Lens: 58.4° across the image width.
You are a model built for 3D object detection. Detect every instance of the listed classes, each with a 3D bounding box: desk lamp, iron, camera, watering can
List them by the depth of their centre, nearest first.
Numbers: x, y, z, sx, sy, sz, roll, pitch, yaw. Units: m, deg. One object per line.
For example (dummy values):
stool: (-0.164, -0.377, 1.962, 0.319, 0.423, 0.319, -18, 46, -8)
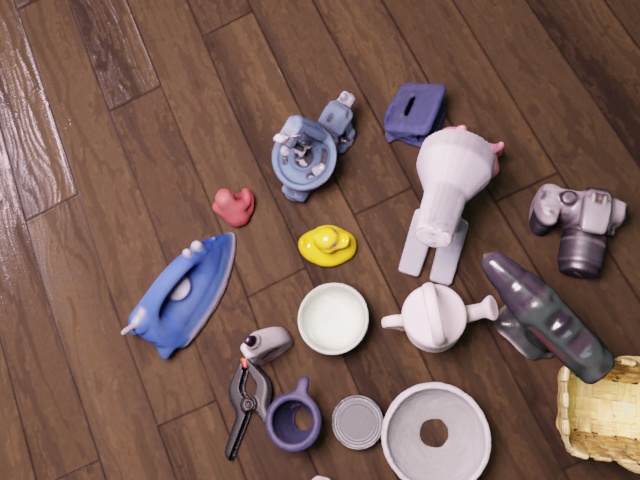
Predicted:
watering can: (0.186, 0.117, 0.900, 0.173, 0.194, 0.101, -30, 73, 2)
desk lamp: (0.201, -0.048, 0.929, 0.117, 0.214, 0.203, 15, 79, 13)
camera: (0.419, -0.014, 0.941, 0.143, 0.101, 0.137, 12, 78, 13)
iron: (-0.248, 0.077, 1.013, 0.118, 0.141, 0.258, 32, 83, 16)

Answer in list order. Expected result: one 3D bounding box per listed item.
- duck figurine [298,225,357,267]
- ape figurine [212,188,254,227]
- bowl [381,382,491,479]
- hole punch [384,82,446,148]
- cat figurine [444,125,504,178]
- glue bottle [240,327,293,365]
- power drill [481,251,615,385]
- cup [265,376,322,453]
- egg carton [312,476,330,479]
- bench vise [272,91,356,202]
duck figurine: (0.009, 0.004, 1.016, 0.104, 0.086, 0.077, 0, 76, 10)
ape figurine: (-0.165, -0.068, 1.061, 0.077, 0.092, 0.076, -5, 75, 9)
bowl: (0.184, 0.312, 0.914, 0.167, 0.075, 0.167, -2, 76, 9)
hole punch: (0.171, -0.232, 1.044, 0.101, 0.091, 0.109, 20, 80, 14)
cat figurine: (0.257, -0.161, 0.998, 0.127, 0.118, 0.067, 7, 77, 12)
glue bottle: (-0.097, 0.173, 0.946, 0.078, 0.173, 0.037, -37, 73, -1)
power drill: (0.325, 0.120, 0.867, 0.075, 0.208, 0.229, -45, 73, -3)
cup: (-0.033, 0.285, 0.948, 0.091, 0.095, 0.118, 11, 78, 13)
egg carton: (-0.015, 0.460, 0.914, 0.150, 0.069, 0.107, -44, 73, -3)
bench vise: (-0.021, -0.186, 0.999, 0.121, 0.220, 0.207, 15, 79, 13)
